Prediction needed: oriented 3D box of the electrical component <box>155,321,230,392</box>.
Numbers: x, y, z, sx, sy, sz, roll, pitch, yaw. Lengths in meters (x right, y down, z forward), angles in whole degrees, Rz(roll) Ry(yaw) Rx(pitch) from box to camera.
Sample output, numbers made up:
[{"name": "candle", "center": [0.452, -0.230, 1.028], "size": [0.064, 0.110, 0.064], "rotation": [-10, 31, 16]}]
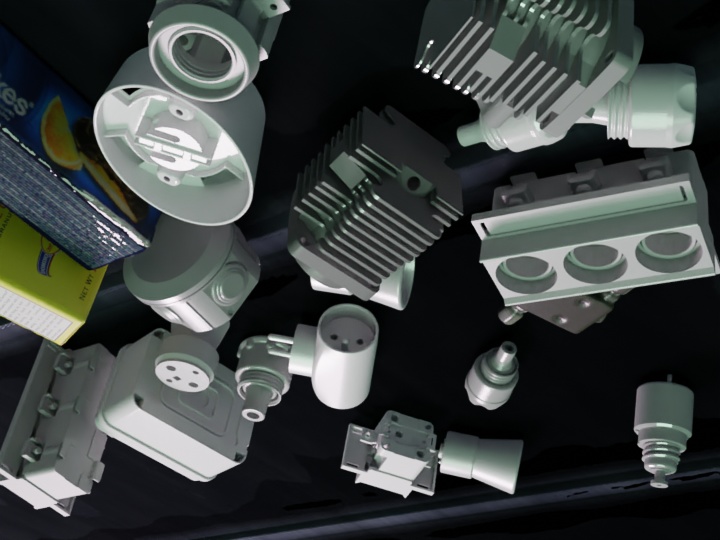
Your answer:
[{"name": "electrical component", "center": [-0.125, 0.056, 0.801], "size": [0.045, 0.055, 0.045], "rotation": [8, 142, 6]}]

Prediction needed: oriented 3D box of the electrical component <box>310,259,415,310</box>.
[{"name": "electrical component", "center": [0.000, 0.000, 0.708], "size": [0.065, 0.044, 0.044], "rotation": [8, 142, 13]}]

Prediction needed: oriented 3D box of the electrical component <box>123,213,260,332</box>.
[{"name": "electrical component", "center": [-0.109, -0.003, 0.702], "size": [0.080, 0.080, 0.051], "rotation": [-9, 143, 25]}]

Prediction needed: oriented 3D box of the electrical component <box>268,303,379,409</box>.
[{"name": "electrical component", "center": [-0.029, 0.060, 0.788], "size": [0.079, 0.044, 0.077], "rotation": [10, 142, 3]}]

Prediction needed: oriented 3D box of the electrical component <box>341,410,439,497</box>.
[{"name": "electrical component", "center": [0.030, 0.151, 0.890], "size": [0.081, 0.042, 0.063], "rotation": [18, 140, -9]}]

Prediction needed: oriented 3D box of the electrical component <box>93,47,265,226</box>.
[{"name": "electrical component", "center": [-0.102, -0.078, 0.617], "size": [0.099, 0.064, 0.099], "rotation": [8, 143, 6]}]

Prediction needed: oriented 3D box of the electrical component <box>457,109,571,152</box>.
[{"name": "electrical component", "center": [0.082, -0.081, 0.587], "size": [0.061, 0.035, 0.035], "rotation": [-13, 136, 33]}]

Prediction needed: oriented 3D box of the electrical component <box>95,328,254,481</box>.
[{"name": "electrical component", "center": [-0.144, 0.109, 0.855], "size": [0.113, 0.078, 0.057], "rotation": [36, 134, -28]}]

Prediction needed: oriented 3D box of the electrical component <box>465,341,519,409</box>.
[{"name": "electrical component", "center": [0.099, 0.073, 0.778], "size": [0.035, 0.035, 0.061], "rotation": [14, 140, -3]}]

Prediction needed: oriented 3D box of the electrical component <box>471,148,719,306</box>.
[{"name": "electrical component", "center": [0.137, -0.025, 0.619], "size": [0.121, 0.063, 0.078], "rotation": [-10, 137, 26]}]

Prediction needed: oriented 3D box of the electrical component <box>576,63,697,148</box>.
[{"name": "electrical component", "center": [0.142, -0.085, 0.558], "size": [0.062, 0.043, 0.043], "rotation": [2, 141, 15]}]

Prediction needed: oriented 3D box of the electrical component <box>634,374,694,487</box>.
[{"name": "electrical component", "center": [0.217, 0.116, 0.770], "size": [0.040, 0.078, 0.040], "rotation": [9, 156, 4]}]

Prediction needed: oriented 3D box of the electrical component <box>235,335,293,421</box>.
[{"name": "electrical component", "center": [-0.074, 0.084, 0.816], "size": [0.048, 0.062, 0.048], "rotation": [8, 142, 6]}]

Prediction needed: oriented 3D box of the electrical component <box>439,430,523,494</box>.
[{"name": "electrical component", "center": [0.097, 0.154, 0.877], "size": [0.065, 0.044, 0.044], "rotation": [11, 143, 10]}]

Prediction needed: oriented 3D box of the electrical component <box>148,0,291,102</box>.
[{"name": "electrical component", "center": [-0.076, -0.125, 0.555], "size": [0.078, 0.057, 0.058], "rotation": [-14, 136, 29]}]

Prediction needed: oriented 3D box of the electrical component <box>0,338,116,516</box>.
[{"name": "electrical component", "center": [-0.233, 0.121, 0.859], "size": [0.063, 0.121, 0.078], "rotation": [-16, 134, 28]}]
